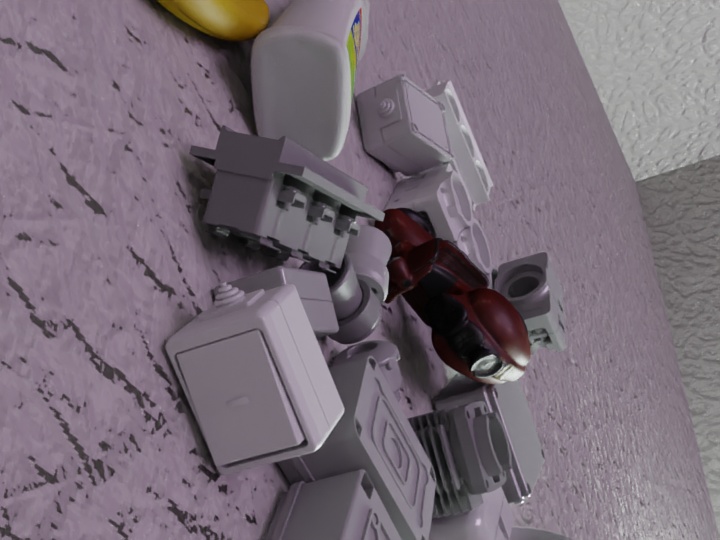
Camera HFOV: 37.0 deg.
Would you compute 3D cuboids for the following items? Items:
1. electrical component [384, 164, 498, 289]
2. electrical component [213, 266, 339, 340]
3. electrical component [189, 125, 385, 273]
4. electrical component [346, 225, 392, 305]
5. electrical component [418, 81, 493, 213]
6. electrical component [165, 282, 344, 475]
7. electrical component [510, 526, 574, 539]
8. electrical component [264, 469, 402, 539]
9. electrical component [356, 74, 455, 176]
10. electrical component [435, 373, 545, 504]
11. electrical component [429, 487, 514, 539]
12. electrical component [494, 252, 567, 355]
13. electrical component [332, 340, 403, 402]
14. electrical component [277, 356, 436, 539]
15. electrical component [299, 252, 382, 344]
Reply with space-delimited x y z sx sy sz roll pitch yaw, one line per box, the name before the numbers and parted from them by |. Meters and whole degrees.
electrical component | 0.086 -0.014 1.019 0.150 0.062 0.089 66 21 -18
electrical component | -0.045 0.042 0.644 0.066 0.047 0.076 10 64 -68
electrical component | -0.046 -0.041 0.677 0.121 0.079 0.063 23 81 -65
electrical component | 0.000 0.000 0.803 0.045 0.045 0.055 58 25 -35
electrical component | 0.084 -0.123 1.105 0.121 0.063 0.078 65 21 -20
electrical component | -0.059 0.054 0.576 0.096 0.062 0.061 69 20 -10
electrical component | 0.140 0.248 0.892 0.099 0.099 0.064 -14 92 -70
electrical component | -0.009 0.188 0.600 0.108 0.056 0.108 64 21 -21
electrical component | 0.036 -0.134 0.998 0.096 0.061 0.061 23 53 -54
electrical component | 0.119 0.147 0.978 0.108 0.056 0.109 71 20 -4
electrical component | 0.082 0.195 0.841 0.059 0.054 0.095 67 20 -14
electrical component | 0.159 0.030 1.003 0.089 0.050 0.055 -81 148 -51
electrical component | 0.010 0.083 0.760 0.048 0.048 0.062 -52 129 -67
electrical component | -0.002 0.121 0.676 0.113 0.057 0.078 62 22 -26
electrical component | -0.015 0.019 0.747 0.055 0.045 0.045 55 26 -40
